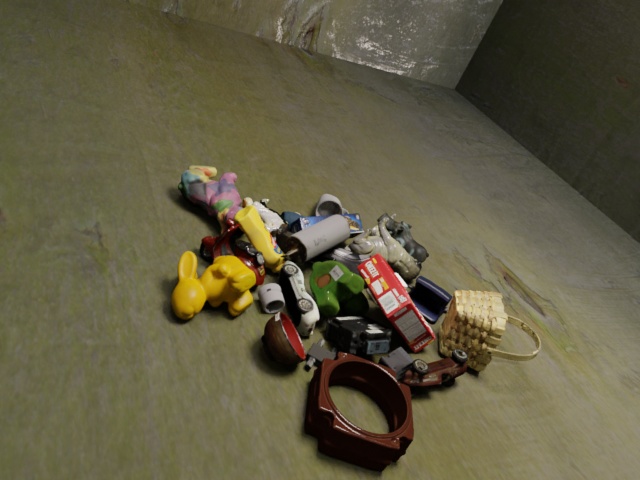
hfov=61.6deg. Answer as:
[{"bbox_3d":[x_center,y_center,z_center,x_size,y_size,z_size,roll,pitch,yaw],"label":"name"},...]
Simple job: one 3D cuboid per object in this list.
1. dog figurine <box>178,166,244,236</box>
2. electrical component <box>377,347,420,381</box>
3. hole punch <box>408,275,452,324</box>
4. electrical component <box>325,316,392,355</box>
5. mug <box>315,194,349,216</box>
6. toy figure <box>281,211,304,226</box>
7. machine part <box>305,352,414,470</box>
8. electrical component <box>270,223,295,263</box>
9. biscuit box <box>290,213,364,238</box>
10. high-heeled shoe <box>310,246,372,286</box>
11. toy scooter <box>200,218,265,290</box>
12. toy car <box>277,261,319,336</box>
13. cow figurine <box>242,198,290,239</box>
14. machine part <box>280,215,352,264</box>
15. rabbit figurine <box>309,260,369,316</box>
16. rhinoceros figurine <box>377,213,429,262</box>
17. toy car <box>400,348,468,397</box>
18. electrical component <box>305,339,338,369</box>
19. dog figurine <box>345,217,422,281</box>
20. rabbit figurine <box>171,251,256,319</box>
[{"bbox_3d":[-0.270,-0.087,1.399,0.191,0.108,0.219,10,38,-25],"label":"dog figurine"},{"bbox_3d":[0.173,0.280,1.199,0.119,0.074,0.048,-17,52,-42],"label":"electrical component"},{"bbox_3d":[0.303,0.149,1.470,0.142,0.092,0.116,31,28,16],"label":"hole punch"},{"bbox_3d":[0.092,0.216,1.205,0.115,0.058,0.134,1,10,-30],"label":"electrical component"},{"bbox_3d":[0.037,-0.100,1.652,0.109,0.080,0.107,13,24,-10],"label":"mug"},{"bbox_3d":[-0.040,-0.041,1.533,0.154,0.064,0.058,18,-6,-21],"label":"toy figure"},{"bbox_3d":[0.079,0.328,1.054,0.201,0.087,0.201,22,32,-8],"label":"machine part"},{"bbox_3d":[-0.094,0.011,1.387,0.078,0.102,0.045,26,33,22],"label":"electrical component"},{"bbox_3d":[0.021,-0.033,1.494,0.202,0.063,0.059,-6,77,-32],"label":"biscuit box"},{"bbox_3d":[0.067,0.062,1.473,0.248,0.086,0.145,22,-1,-36],"label":"high-heeled shoe"},{"bbox_3d":[-0.195,0.026,1.255,0.184,0.135,0.075,34,32,11],"label":"toy scooter"},{"bbox_3d":[-0.055,0.133,1.254,0.056,0.073,0.202,3,38,-26],"label":"toy car"},{"bbox_3d":[-0.146,-0.062,1.469,0.098,0.068,0.167,-9,46,-32],"label":"cow figurine"},{"bbox_3d":[-0.003,-0.004,1.362,0.079,0.079,0.243,41,44,24],"label":"machine part"},{"bbox_3d":[0.046,0.131,1.302,0.159,0.121,0.170,36,-6,48],"label":"rabbit figurine"},{"bbox_3d":[0.243,0.002,1.619,0.190,0.112,0.073,48,40,18],"label":"rhinoceros figurine"},{"bbox_3d":[0.260,0.303,1.211,0.202,0.089,0.053,-3,38,-39],"label":"toy car"},{"bbox_3d":[0.003,0.255,1.166,0.063,0.021,0.094,30,32,6],"label":"electrical component"},{"bbox_3d":[0.179,0.058,1.523,0.172,0.121,0.190,-34,84,-10],"label":"dog figurine"},{"bbox_3d":[-0.244,0.097,1.144,0.173,0.121,0.162,-31,67,-32],"label":"rabbit figurine"}]
